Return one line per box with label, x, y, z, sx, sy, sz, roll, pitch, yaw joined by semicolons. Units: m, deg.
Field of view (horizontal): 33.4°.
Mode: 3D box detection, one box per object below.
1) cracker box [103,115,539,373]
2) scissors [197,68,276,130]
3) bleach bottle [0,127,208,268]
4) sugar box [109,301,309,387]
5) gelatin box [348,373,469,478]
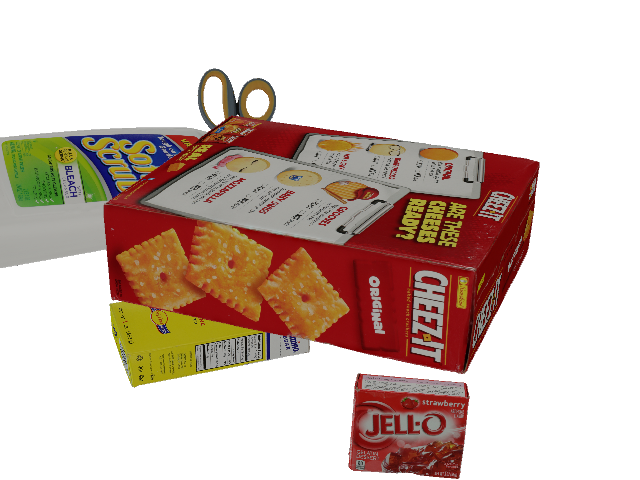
cracker box;0.006;-0.006;0.634;0.214;0.072;0.164;11;28;19
scissors;-0.080;-0.094;1.172;0.096;0.202;0.016;-14;-4;-17
bleach bottle;-0.133;-0.048;0.813;0.250;0.102;0.068;-11;-34;-16
sugar box;-0.107;0.084;1.030;0.176;0.048;0.093;-12;33;-16
gelatin box;0.069;0.146;0.839;0.089;0.073;0.030;4;20;2
